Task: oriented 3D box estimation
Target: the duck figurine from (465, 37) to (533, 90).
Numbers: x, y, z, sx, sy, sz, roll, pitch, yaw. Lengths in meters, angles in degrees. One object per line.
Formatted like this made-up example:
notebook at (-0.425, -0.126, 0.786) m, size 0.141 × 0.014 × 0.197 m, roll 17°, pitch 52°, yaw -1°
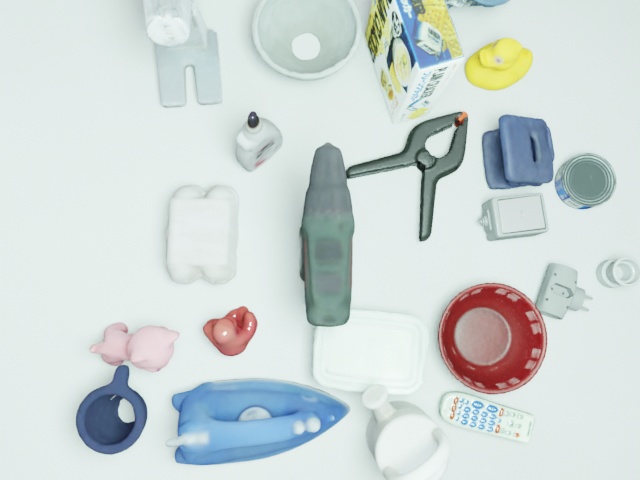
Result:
duck figurine at (0.287, -0.285, 0.895) m, size 0.104 × 0.086 × 0.077 m, roll -10°, pitch 83°, yaw -3°

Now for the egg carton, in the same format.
egg carton at (-0.175, -0.008, 0.854) m, size 0.107 × 0.069 × 0.150 m, roll 0°, pitch 83°, yaw -2°

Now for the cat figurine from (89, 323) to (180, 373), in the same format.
cat figurine at (-0.257, 0.152, 0.807) m, size 0.128 × 0.117 × 0.067 m, roll 1°, pitch 83°, yaw -2°

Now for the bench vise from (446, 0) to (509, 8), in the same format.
bench vise at (0.216, -0.392, 0.838) m, size 0.207 × 0.219 × 0.121 m, roll -29°, pitch 85°, yaw -5°

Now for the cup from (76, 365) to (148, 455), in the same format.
cup at (-0.280, 0.232, 0.808) m, size 0.091 × 0.095 × 0.118 m, roll 9°, pitch 83°, yaw -1°

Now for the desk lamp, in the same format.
desk lamp at (-0.203, -0.324, 0.818) m, size 0.118 × 0.213 × 0.203 m, roll -7°, pitch 83°, yaw -2°

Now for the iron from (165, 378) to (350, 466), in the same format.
iron at (-0.081, 0.254, 0.789) m, size 0.258 × 0.141 × 0.119 m, roll -5°, pitch 83°, yaw -3°

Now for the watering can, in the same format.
watering can at (0.115, 0.277, 0.767) m, size 0.173 × 0.194 × 0.101 m, roll 34°, pitch 83°, yaw 2°

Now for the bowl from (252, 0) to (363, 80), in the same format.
bowl at (-0.020, -0.318, 0.894) m, size 0.167 × 0.074 × 0.167 m, roll 0°, pitch 83°, yaw -2°

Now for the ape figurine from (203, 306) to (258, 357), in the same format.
ape figurine at (-0.132, 0.131, 0.827) m, size 0.078 × 0.092 × 0.076 m, roll 8°, pitch 83°, yaw -1°

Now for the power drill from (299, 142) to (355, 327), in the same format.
power drill at (0.007, 0.003, 0.789) m, size 0.075 × 0.208 × 0.230 m, roll -2°, pitch 83°, yaw -2°

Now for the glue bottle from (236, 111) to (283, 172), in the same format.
glue bottle at (-0.091, -0.149, 0.821) m, size 0.037 × 0.173 × 0.078 m, roll 43°, pitch 84°, yaw 4°

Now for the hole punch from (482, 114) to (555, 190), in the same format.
hole punch at (0.310, -0.137, 0.876) m, size 0.101 × 0.091 × 0.109 m, roll -5°, pitch 83°, yaw -2°
